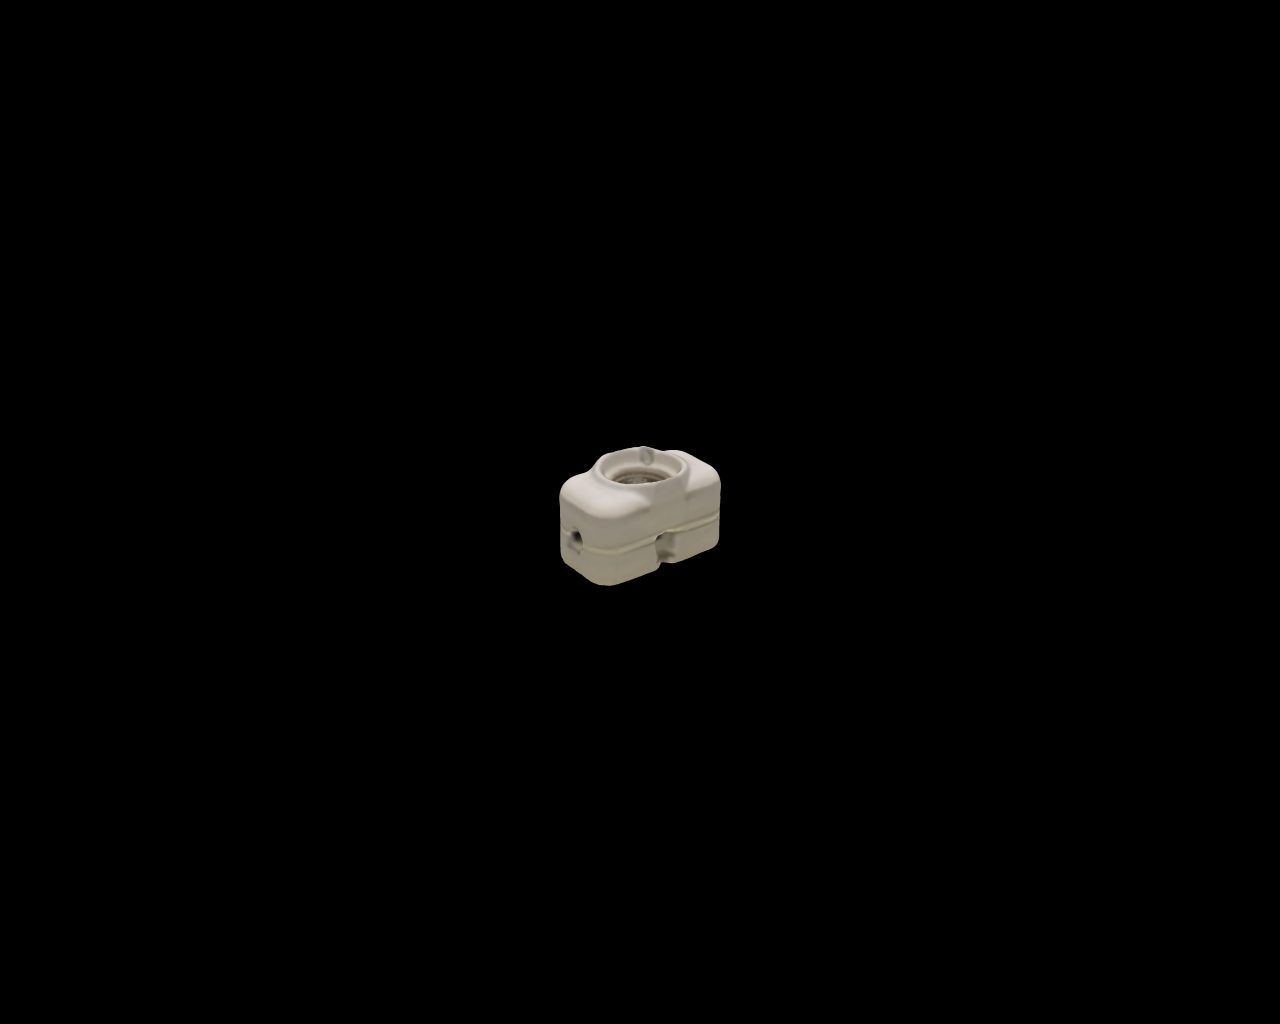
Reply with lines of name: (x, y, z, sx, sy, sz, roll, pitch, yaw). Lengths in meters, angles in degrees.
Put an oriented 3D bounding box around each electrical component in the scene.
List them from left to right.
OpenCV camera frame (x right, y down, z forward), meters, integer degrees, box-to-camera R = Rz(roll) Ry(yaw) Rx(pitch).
electrical component: (0.001, -0.003, 0.650, 0.095, 0.059, 0.054, -18, 32, -31)
